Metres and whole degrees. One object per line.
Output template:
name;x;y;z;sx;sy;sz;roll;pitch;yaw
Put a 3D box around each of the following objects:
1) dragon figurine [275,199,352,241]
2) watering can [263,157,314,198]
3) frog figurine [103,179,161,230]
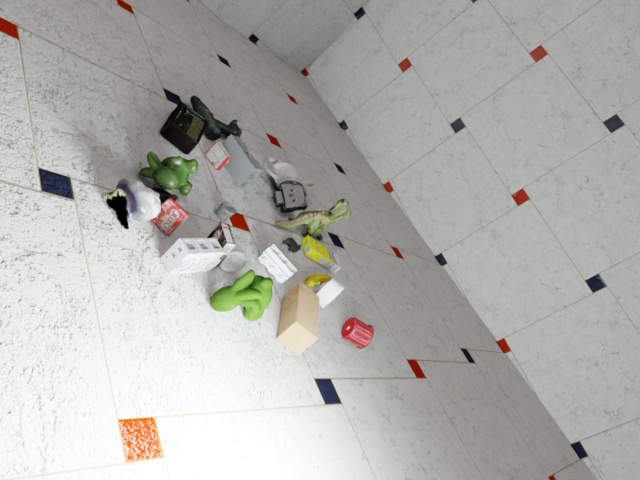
dragon figurine;0.006;-0.108;2.137;0.123;0.240;0.410;60;22;16
watering can;-0.116;-0.262;2.336;0.344;0.103;0.229;24;32;-43
frog figurine;-0.485;-0.113;1.403;0.138;0.120;0.161;33;30;16
